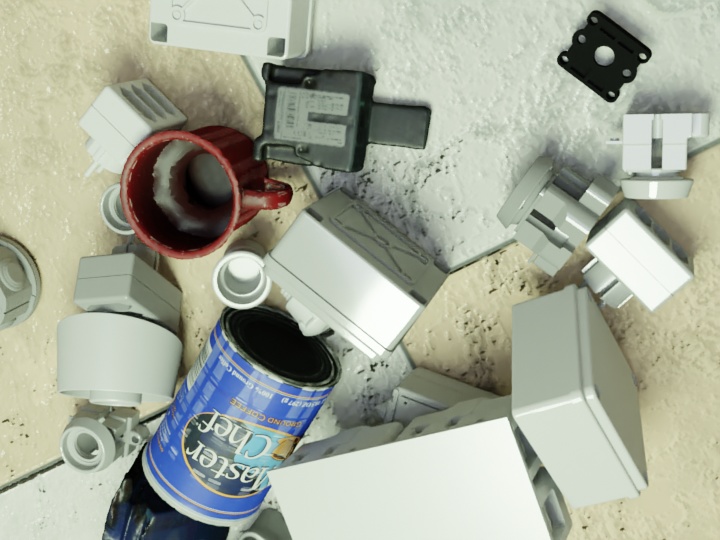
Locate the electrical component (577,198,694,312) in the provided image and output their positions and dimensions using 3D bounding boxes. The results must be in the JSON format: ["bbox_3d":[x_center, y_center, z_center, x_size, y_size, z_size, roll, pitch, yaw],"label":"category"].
[{"bbox_3d":[0.180,0.001,0.746,0.066,0.047,0.076,45,112,0],"label":"electrical component"}]

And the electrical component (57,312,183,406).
[{"bbox_3d":[-0.191,0.074,0.848,0.099,0.099,0.064,-1,77,16],"label":"electrical component"}]

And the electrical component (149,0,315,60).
[{"bbox_3d":[-0.089,-0.209,0.761,0.109,0.056,0.108,10,107,13],"label":"electrical component"}]

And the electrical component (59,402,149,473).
[{"bbox_3d":[-0.218,0.139,0.895,0.066,0.055,0.048,14,108,12],"label":"electrical component"}]

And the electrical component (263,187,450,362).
[{"bbox_3d":[0.000,0.000,0.766,0.109,0.109,0.056,39,109,3],"label":"electrical component"}]

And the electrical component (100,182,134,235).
[{"bbox_3d":[-0.173,-0.052,0.834,0.040,0.046,0.040,4,106,15],"label":"electrical component"}]

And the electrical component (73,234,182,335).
[{"bbox_3d":[-0.178,0.004,0.841,0.047,0.083,0.075,-5,66,17],"label":"electrical component"}]

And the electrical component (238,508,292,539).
[{"bbox_3d":[-0.083,0.266,0.890,0.078,0.057,0.113,36,111,4],"label":"electrical component"}]

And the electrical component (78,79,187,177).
[{"bbox_3d":[-0.182,-0.099,0.813,0.047,0.066,0.076,45,111,1],"label":"electrical component"}]

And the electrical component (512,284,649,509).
[{"bbox_3d":[0.148,0.085,0.729,0.056,0.108,0.108,-19,125,23],"label":"electrical component"}]

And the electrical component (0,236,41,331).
[{"bbox_3d":[-0.311,0.015,0.890,0.080,0.051,0.080,4,106,15],"label":"electrical component"}]

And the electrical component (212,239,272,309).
[{"bbox_3d":[-0.088,0.000,0.813,0.044,0.065,0.044,-1,105,-4],"label":"electrical component"}]

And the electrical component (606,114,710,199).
[{"bbox_3d":[0.199,-0.076,0.721,0.066,0.048,0.055,1,98,16],"label":"electrical component"}]

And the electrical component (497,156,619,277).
[{"bbox_3d":[0.132,-0.042,0.742,0.057,0.058,0.078,36,129,6],"label":"electrical component"}]

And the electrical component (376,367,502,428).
[{"bbox_3d":[0.060,0.116,0.809,0.096,0.061,0.061,19,110,17],"label":"electrical component"}]

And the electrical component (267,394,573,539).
[{"bbox_3d":[0.043,0.161,0.758,0.186,0.060,0.105,-17,97,25],"label":"electrical component"}]

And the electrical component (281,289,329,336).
[{"bbox_3d":[-0.040,0.016,0.816,0.048,0.048,0.062,-43,81,22],"label":"electrical component"}]
